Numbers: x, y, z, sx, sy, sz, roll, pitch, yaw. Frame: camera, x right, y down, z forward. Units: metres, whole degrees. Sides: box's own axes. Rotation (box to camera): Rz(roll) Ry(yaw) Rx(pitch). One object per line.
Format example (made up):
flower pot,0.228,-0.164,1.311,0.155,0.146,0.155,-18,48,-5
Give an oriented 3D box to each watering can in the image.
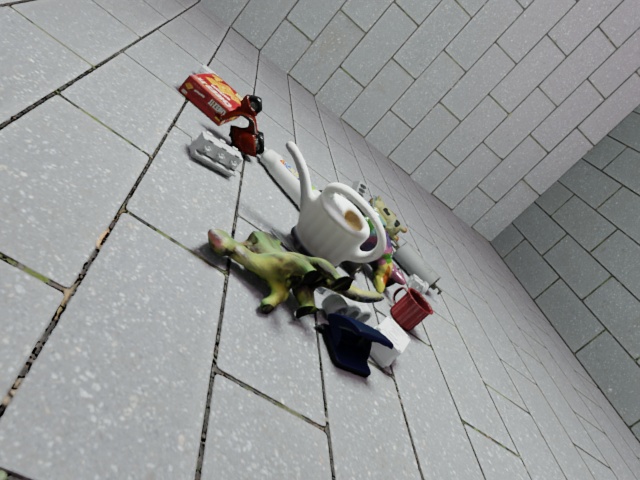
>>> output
watering can,0.004,-0.063,1.261,0.348,0.220,0.106,44,36,4

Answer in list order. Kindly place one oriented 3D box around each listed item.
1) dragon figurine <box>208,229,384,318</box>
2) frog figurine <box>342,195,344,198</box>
dragon figurine,-0.058,0.045,1.073,0.408,0.121,0.247,15,24,-46
frog figurine,0.022,-0.061,1.498,0.138,0.123,0.157,58,-15,6
